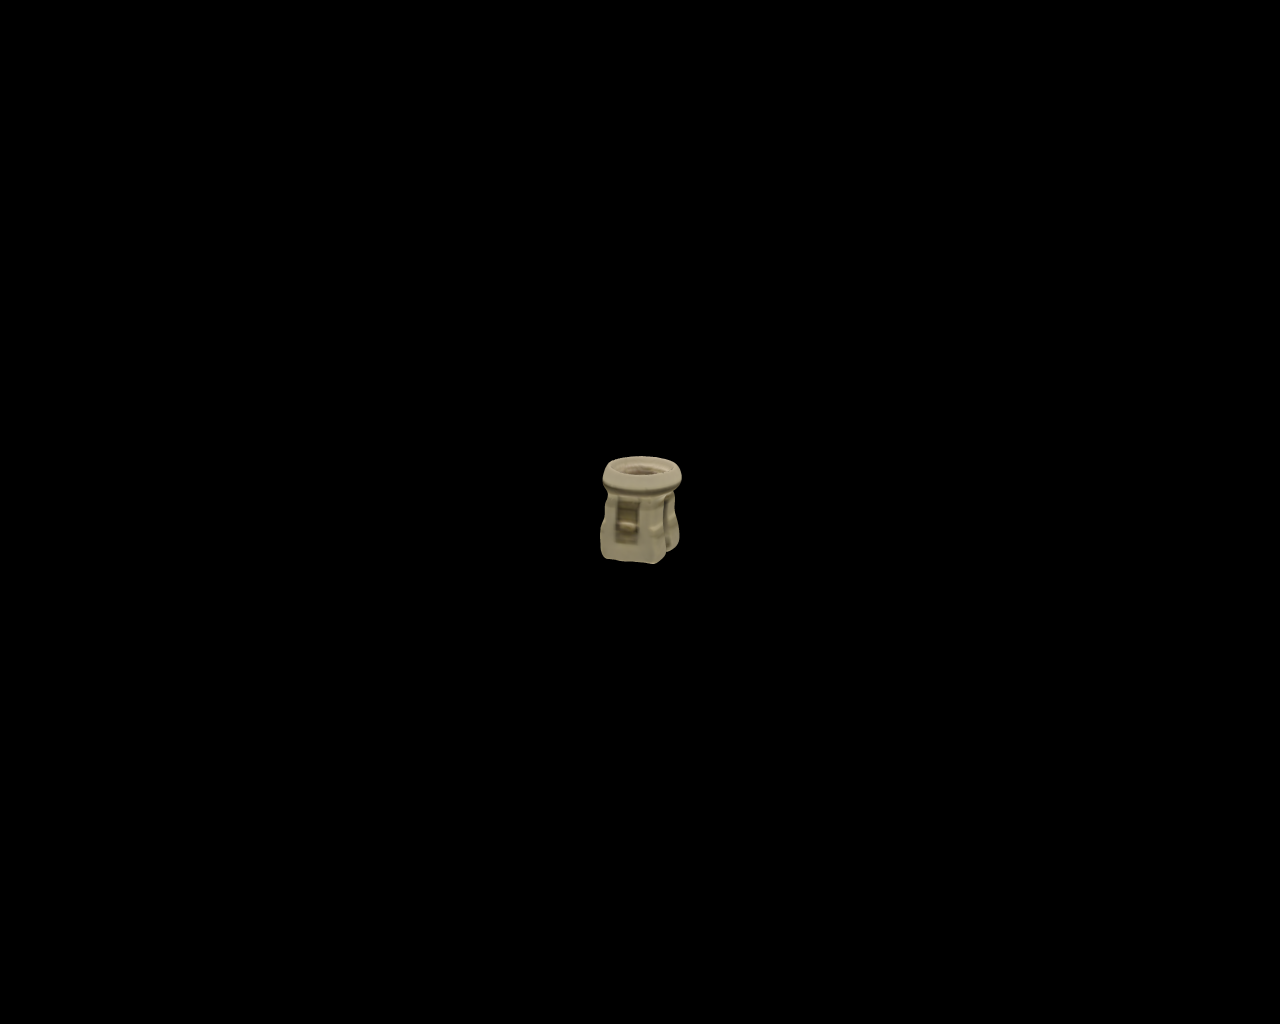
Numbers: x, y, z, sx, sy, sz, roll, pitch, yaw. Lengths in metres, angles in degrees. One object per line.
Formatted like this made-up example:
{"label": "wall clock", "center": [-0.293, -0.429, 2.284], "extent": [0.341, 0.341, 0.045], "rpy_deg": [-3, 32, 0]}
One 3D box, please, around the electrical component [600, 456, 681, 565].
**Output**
{"label": "electrical component", "center": [0.001, -0.003, 0.650], "extent": [0.048, 0.055, 0.066], "rpy_deg": [6, 17, 19]}
